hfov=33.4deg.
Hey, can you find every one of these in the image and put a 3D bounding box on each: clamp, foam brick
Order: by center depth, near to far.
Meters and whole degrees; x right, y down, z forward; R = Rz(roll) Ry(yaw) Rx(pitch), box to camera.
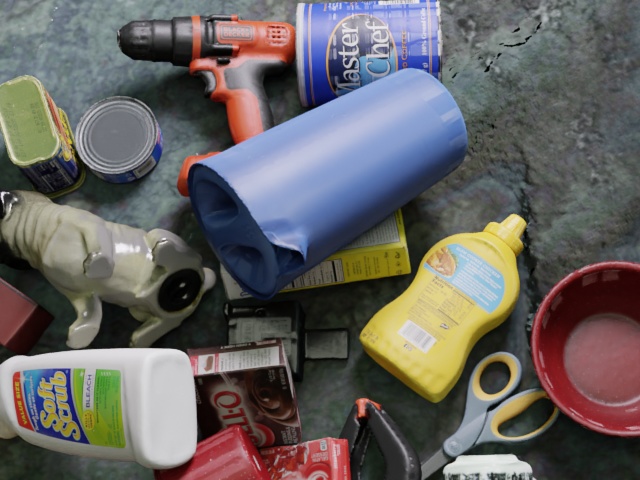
[{"bbox_3d":[0.057,0.243,0.938,0.165,0.036,0.210,-11,64,31],"label":"clamp"},{"bbox_3d":[-0.310,0.070,1.039,0.078,0.053,0.051,31,77,15],"label":"foam brick"}]

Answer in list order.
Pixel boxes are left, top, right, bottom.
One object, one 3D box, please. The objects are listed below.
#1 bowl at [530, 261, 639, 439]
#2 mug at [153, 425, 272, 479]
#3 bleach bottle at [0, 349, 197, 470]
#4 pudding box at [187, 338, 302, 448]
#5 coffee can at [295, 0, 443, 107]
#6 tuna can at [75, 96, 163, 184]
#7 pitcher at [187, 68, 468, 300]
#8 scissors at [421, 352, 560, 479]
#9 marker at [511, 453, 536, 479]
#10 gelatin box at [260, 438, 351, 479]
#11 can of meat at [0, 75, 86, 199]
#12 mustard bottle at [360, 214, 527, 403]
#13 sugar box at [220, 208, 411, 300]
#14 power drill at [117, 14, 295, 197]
[{"bbox_3d":[0.272,0.104,0.977,0.162,0.055,0.162,-1,72,4],"label":"bowl"},{"bbox_3d":[-0.088,0.215,0.941,0.081,0.117,0.093,-28,87,-2],"label":"mug"},{"bbox_3d":[-0.224,0.151,0.954,0.251,0.067,0.102,-8,82,35],"label":"bleach bottle"},{"bbox_3d":[-0.068,0.143,0.965,0.090,0.113,0.039,-8,39,2],"label":"pudding box"},{"bbox_3d":[0.049,-0.187,1.064,0.140,0.103,0.103,-2,72,4],"label":"coffee can"},{"bbox_3d":[-0.205,-0.102,1.094,0.086,0.034,0.086,-1,72,4],"label":"tuna can"},{"bbox_3d":[0.006,-0.064,0.967,0.242,0.145,0.149,-31,82,-24],"label":"pitcher"},{"bbox_3d":[0.123,0.171,0.989,0.201,0.016,0.096,-21,71,-2],"label":"scissors"},{"bbox_3d":[0.203,0.245,0.957,0.020,0.020,0.121,-30,72,-5],"label":"marker"},{"bbox_3d":[-0.013,0.219,0.955,0.089,0.030,0.073,-17,68,38],"label":"gelatin box"},{"bbox_3d":[-0.284,-0.104,1.076,0.057,0.084,0.102,-21,72,-3],"label":"can of meat"},{"bbox_3d":[0.130,0.052,1.004,0.096,0.058,0.191,36,79,22],"label":"mustard bottle"},{"bbox_3d":[-0.007,0.001,1.024,0.176,0.048,0.093,-10,43,4],"label":"sugar box"},{"bbox_3d":[-0.109,-0.138,1.071,0.184,0.057,0.187,-1,74,-10],"label":"power drill"}]
